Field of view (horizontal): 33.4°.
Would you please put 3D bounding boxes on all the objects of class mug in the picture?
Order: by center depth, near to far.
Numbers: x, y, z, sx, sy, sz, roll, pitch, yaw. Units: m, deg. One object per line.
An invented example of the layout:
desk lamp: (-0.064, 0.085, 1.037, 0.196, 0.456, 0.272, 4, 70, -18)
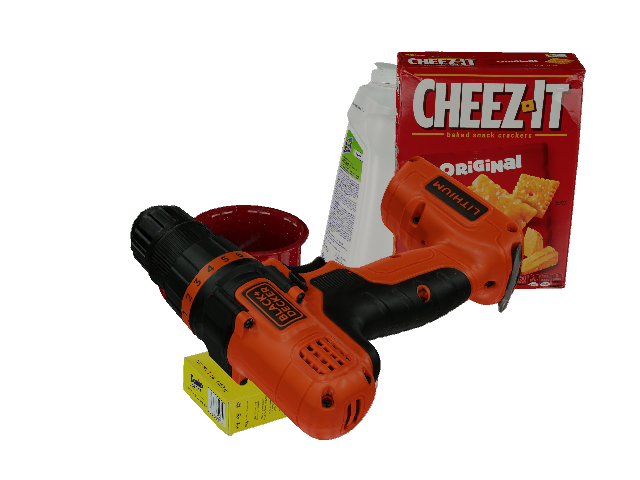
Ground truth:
mug: (-0.069, 0.028, 0.836, 0.117, 0.081, 0.093, -4, 26, -16)

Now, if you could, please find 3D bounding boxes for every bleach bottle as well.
bleach bottle: (0.055, -0.063, 1.146, 0.068, 0.251, 0.103, -1, 22, -26)

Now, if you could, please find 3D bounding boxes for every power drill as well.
power drill: (0.008, 0.015, 0.609, 0.187, 0.057, 0.185, -26, 51, -32)

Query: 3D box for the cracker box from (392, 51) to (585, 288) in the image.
cracker box: (0.149, -0.061, 0.982, 0.164, 0.214, 0.072, 1, 22, 1)

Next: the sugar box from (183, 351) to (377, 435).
sugar box: (-0.038, 0.132, 1.064, 0.175, 0.048, 0.093, -15, 32, -31)
